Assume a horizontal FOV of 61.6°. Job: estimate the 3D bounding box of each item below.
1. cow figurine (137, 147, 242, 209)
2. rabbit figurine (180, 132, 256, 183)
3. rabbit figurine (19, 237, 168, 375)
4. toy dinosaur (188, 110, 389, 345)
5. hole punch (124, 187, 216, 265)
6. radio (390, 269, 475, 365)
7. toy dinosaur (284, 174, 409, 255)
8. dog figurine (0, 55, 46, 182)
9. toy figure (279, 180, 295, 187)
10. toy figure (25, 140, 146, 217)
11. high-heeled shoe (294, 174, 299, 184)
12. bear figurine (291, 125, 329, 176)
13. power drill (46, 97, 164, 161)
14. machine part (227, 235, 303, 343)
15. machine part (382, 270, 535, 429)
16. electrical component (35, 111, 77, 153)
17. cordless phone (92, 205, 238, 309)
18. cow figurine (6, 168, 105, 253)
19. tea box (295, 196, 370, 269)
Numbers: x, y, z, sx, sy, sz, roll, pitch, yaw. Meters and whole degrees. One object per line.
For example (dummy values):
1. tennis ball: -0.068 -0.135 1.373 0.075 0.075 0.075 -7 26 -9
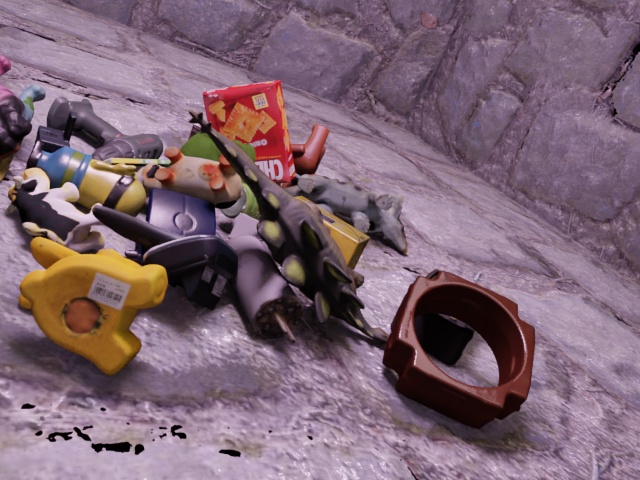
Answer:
1. cow figurine: -0.226 -0.095 0.915 0.195 0.085 0.127 7 -27 14
2. rabbit figurine: -0.198 -0.137 1.101 0.170 0.159 0.121 43 12 3
3. rabbit figurine: -0.256 0.063 0.613 0.162 0.121 0.173 14 8 -5
4. toy dinosaur: -0.030 0.001 0.793 0.471 0.105 0.199 49 2 -14
5. hole punch: -0.220 -0.012 0.831 0.142 0.092 0.116 18 25 -30
6. radio: 0.230 0.136 1.000 0.131 0.073 0.229 31 23 18
7. toy dinosaur: 0.049 -0.093 1.304 0.405 0.131 0.192 21 8 0
8. dog figurine: -0.538 -0.184 0.857 0.108 0.192 0.219 56 20 -49
9. toy figure: -0.111 -0.140 1.308 0.154 0.058 0.064 2 66 -49
10. toy figure: -0.366 -0.089 0.846 0.180 0.089 0.082 19 -12 -24
11. high-heeled shoe: -0.156 -0.186 1.386 0.249 0.086 0.145 -6 64 -26
12. bear figurine: -0.092 -0.226 1.314 0.196 0.132 0.120 20 -25 6
13. power drill: -0.433 -0.206 1.062 0.207 0.086 0.232 26 19 12
14. machine part: -0.092 0.065 0.800 0.079 0.079 0.243 11 26 -34
15. machine part: 0.207 0.159 0.803 0.201 0.087 0.201 24 49 5
16. electrical component: -0.438 -0.156 0.880 0.047 0.119 0.075 11 27 -34
17. cordless phone: -0.214 0.013 0.734 0.184 0.088 0.146 24 -10 11
18. cow figurine: -0.383 -0.041 0.744 0.167 0.068 0.098 32 28 20
19. tea box: -0.002 -0.003 1.038 0.170 0.098 0.068 30 20 17
